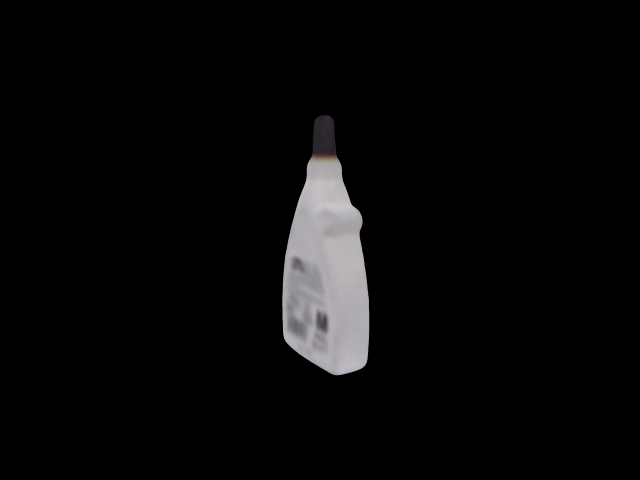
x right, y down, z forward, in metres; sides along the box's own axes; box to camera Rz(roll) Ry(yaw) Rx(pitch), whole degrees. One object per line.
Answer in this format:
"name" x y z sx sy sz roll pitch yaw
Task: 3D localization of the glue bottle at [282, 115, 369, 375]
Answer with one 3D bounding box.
"glue bottle" 0.004 0.001 0.400 0.037 0.173 0.077 -10 18 -33
